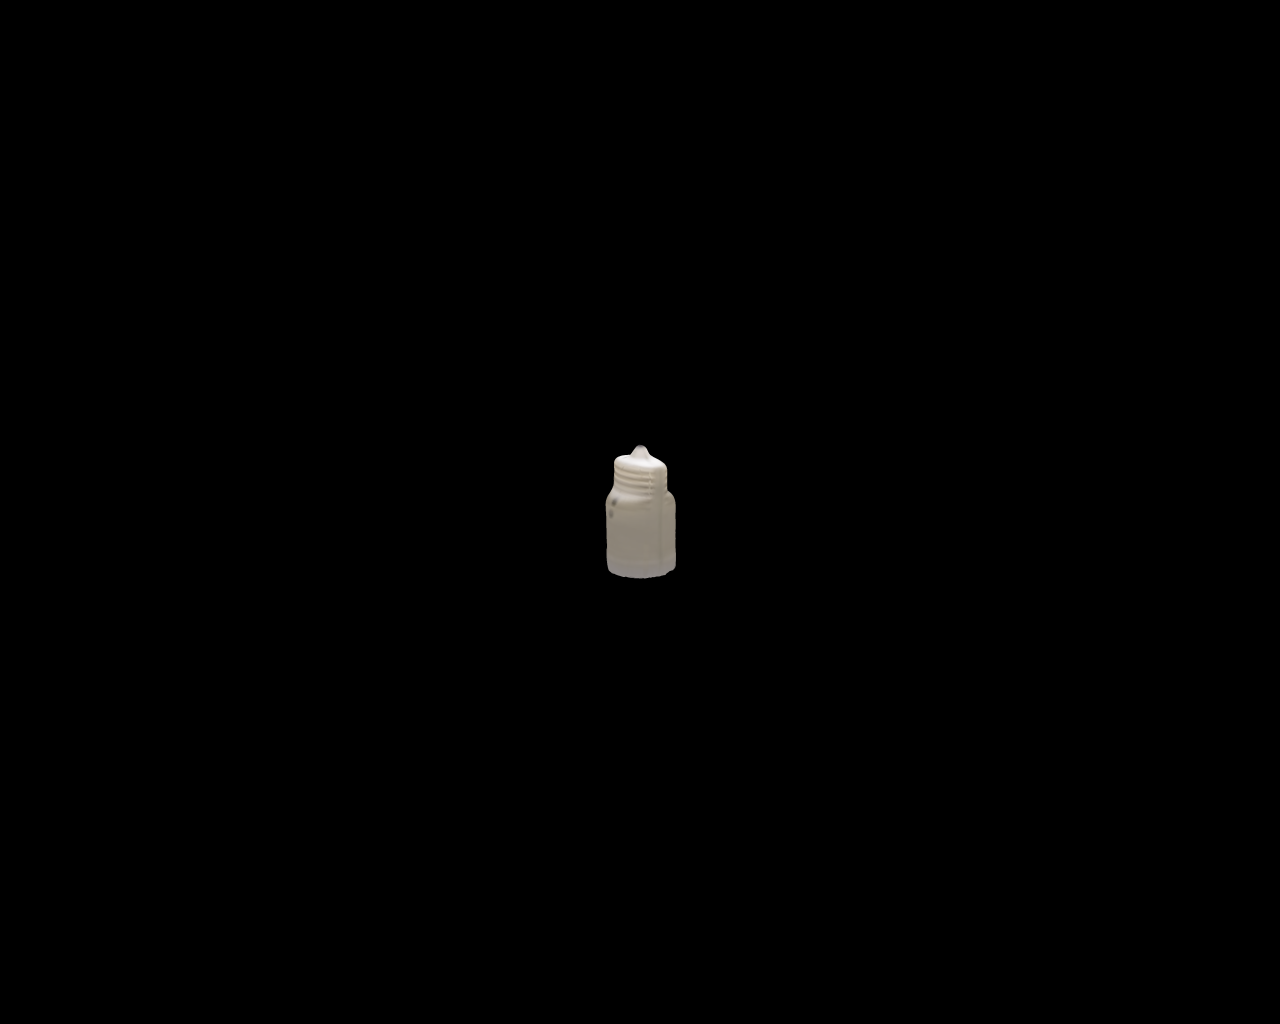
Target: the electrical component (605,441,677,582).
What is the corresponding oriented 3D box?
[{"bbox_3d":[0.001,-0.003,0.650,0.043,0.080,0.043,0,15,0],"label":"electrical component"}]
